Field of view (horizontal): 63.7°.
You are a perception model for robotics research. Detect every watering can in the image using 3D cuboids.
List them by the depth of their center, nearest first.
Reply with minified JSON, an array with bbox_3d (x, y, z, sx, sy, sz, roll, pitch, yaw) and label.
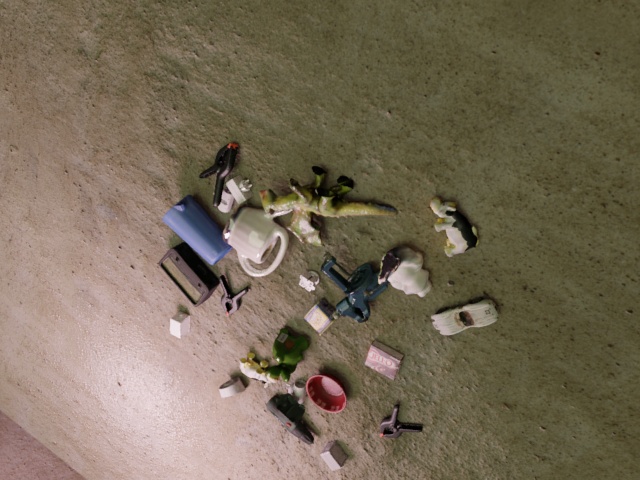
[{"bbox_3d":[-0.191,-0.045,1.692,0.225,0.105,0.342,31,111,12],"label":"watering can"}]

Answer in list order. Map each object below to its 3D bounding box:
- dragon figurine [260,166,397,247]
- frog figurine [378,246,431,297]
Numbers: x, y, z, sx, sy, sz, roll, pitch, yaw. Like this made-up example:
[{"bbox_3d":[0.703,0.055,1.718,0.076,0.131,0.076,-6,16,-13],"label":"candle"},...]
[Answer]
[{"bbox_3d":[0.005,-0.078,1.558,0.411,0.125,0.237,24,131,3],"label":"dragon figurine"},{"bbox_3d":[0.260,0.092,1.505,0.159,0.125,0.135,19,118,-21],"label":"frog figurine"}]
